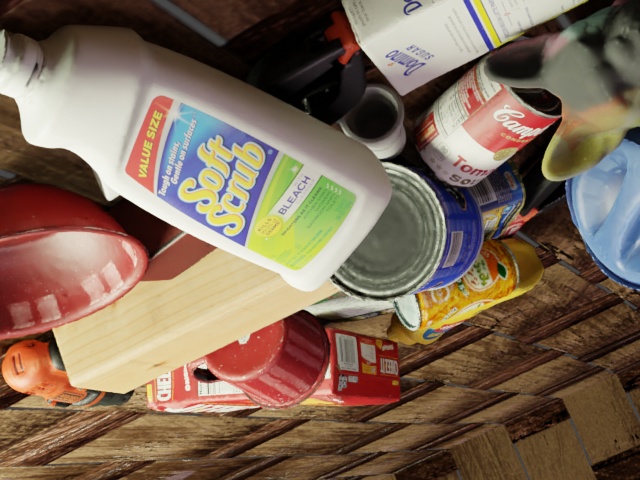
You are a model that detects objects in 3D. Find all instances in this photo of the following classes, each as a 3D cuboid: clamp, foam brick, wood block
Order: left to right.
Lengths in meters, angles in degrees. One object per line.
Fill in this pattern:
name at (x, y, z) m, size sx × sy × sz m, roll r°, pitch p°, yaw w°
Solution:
foam brick at (-0.107, -0.010, 0.755) m, size 0.078 × 0.051 × 0.052 m, roll -33°, pitch 160°, yaw 30°
wood block at (-0.099, 0.036, 0.832) m, size 0.206 × 0.090 × 0.090 m, roll -26°, pitch 162°, yaw 12°
clamp at (-0.015, -0.078, 0.689) m, size 0.120 × 0.039 × 0.172 m, roll -4°, pitch 154°, yaw -44°
clamp at (0.268, -0.085, 0.981) m, size 0.164 × 0.036 × 0.210 m, roll -1°, pitch 148°, yaw -45°

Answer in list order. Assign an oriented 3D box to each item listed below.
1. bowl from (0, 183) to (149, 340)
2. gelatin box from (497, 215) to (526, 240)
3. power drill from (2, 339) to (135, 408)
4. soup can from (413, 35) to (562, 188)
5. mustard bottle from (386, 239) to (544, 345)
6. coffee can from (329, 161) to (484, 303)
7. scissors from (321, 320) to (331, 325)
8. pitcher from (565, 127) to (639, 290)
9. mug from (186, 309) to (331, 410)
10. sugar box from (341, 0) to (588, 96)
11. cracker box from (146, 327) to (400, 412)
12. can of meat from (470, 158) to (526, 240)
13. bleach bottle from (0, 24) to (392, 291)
bowl at (-0.196, 0.009, 0.695) m, size 0.162 × 0.055 × 0.162 m, roll -16°, pitch 158°, yaw -7°
gelatin box at (0.163, -0.017, 1.063) m, size 0.089 × 0.030 × 0.073 m, roll -15°, pitch 160°, yaw -19°
power drill at (-0.168, 0.101, 0.978) m, size 0.188 × 0.057 × 0.184 m, roll -27°, pitch 160°, yaw 13°
soup can at (0.121, -0.090, 0.764) m, size 0.068 × 0.068 × 0.102 m, roll -7°, pitch 157°, yaw -38°
mustard bottle at (0.139, 0.065, 1.130) m, size 0.096 × 0.058 × 0.192 m, roll -18°, pitch 167°, yaw -47°
coffee can at (0.064, -0.007, 0.829) m, size 0.103 × 0.103 × 0.140 m, roll -28°, pitch 172°, yaw 18°
scissors at (0.061, 0.066, 1.161) m, size 0.201 × 0.016 × 0.096 m, roll -25°, pitch 171°, yaw -7°
pitcher at (0.347, -0.060, 0.910) m, size 0.242 × 0.149 × 0.145 m, roll -21°, pitch 126°, yaw -26°
mug at (-0.059, 0.093, 0.901) m, size 0.117 × 0.093 × 0.081 m, roll -20°, pitch 153°, yaw 17°
sugar box at (0.106, -0.152, 0.614) m, size 0.176 × 0.048 × 0.093 m, roll -23°, pitch 162°, yaw 13°
cracker box at (-0.046, 0.138, 1.094) m, size 0.214 × 0.072 × 0.164 m, roll -8°, pitch 167°, yaw 25°
can of meat at (0.128, -0.028, 0.955) m, size 0.083 × 0.057 × 0.102 m, roll -18°, pitch 161°, yaw -17°
bleach bottle at (-0.076, -0.049, 0.602) m, size 0.250 × 0.068 × 0.103 m, roll 21°, pitch 118°, yaw -41°
